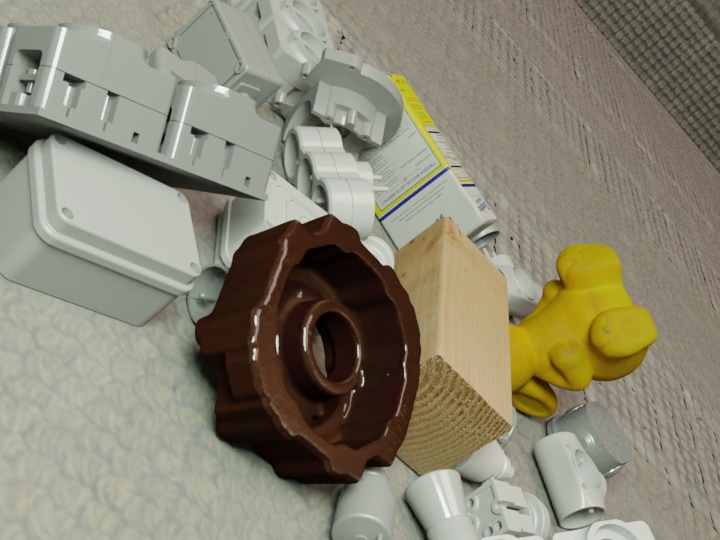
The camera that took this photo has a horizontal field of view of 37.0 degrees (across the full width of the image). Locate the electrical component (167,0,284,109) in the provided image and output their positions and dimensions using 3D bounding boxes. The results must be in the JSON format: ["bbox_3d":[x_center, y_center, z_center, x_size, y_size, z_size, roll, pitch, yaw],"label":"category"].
[{"bbox_3d":[-0.110,-0.171,0.919,0.061,0.062,0.096,10,48,-55],"label":"electrical component"}]

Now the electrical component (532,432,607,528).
[{"bbox_3d":[0.203,0.198,0.997,0.079,0.044,0.077,27,36,-43],"label":"electrical component"}]

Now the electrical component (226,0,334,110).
[{"bbox_3d":[-0.071,-0.227,1.055,0.089,0.062,0.150,29,34,-40],"label":"electrical component"}]

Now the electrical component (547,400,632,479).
[{"bbox_3d":[0.226,0.171,1.062,0.080,0.051,0.080,39,29,-27],"label":"electrical component"}]

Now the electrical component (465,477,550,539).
[{"bbox_3d":[0.117,0.198,0.854,0.055,0.048,0.066,20,40,-37],"label":"electrical component"}]

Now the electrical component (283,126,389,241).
[{"bbox_3d":[-0.012,-0.074,0.917,0.074,0.052,0.138,0,36,-22],"label":"electrical component"}]

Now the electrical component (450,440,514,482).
[{"bbox_3d":[0.099,0.154,0.883,0.078,0.040,0.040,32,33,-38],"label":"electrical component"}]

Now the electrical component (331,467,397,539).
[{"bbox_3d":[0.005,0.157,0.721,0.040,0.040,0.078,45,27,-17],"label":"electrical component"}]

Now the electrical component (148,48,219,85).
[{"bbox_3d":[-0.135,-0.123,0.830,0.089,0.050,0.055,32,32,-36],"label":"electrical component"}]

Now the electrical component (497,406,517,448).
[{"bbox_3d":[0.100,0.125,0.919,0.062,0.048,0.048,34,31,-23],"label":"electrical component"}]

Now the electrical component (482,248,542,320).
[{"bbox_3d":[0.152,0.010,1.150,0.077,0.044,0.079,20,41,-49],"label":"electrical component"}]

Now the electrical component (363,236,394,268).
[{"bbox_3d":[0.000,0.000,0.908,0.066,0.048,0.055,51,33,-5],"label":"electrical component"}]

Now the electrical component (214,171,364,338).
[{"bbox_3d":[-0.052,-0.010,0.819,0.113,0.057,0.078,37,30,-30],"label":"electrical component"}]

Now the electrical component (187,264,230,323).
[{"bbox_3d":[-0.076,0.024,0.750,0.081,0.043,0.043,17,43,-51],"label":"electrical component"}]

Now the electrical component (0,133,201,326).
[{"bbox_3d":[-0.159,-0.023,0.656,0.113,0.057,0.078,26,36,-43],"label":"electrical component"}]

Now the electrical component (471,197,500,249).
[{"bbox_3d":[0.107,-0.063,1.168,0.079,0.043,0.077,0,57,-59],"label":"electrical component"}]

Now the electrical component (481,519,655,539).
[{"bbox_3d":[0.136,0.237,0.733,0.186,0.060,0.105,0,53,-29],"label":"electrical component"}]

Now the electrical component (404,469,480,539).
[{"bbox_3d":[0.063,0.183,0.777,0.044,0.044,0.065,24,34,-45],"label":"electrical component"}]

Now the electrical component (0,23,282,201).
[{"bbox_3d":[-0.152,-0.102,0.696,0.186,0.105,0.060,19,84,-50],"label":"electrical component"}]
